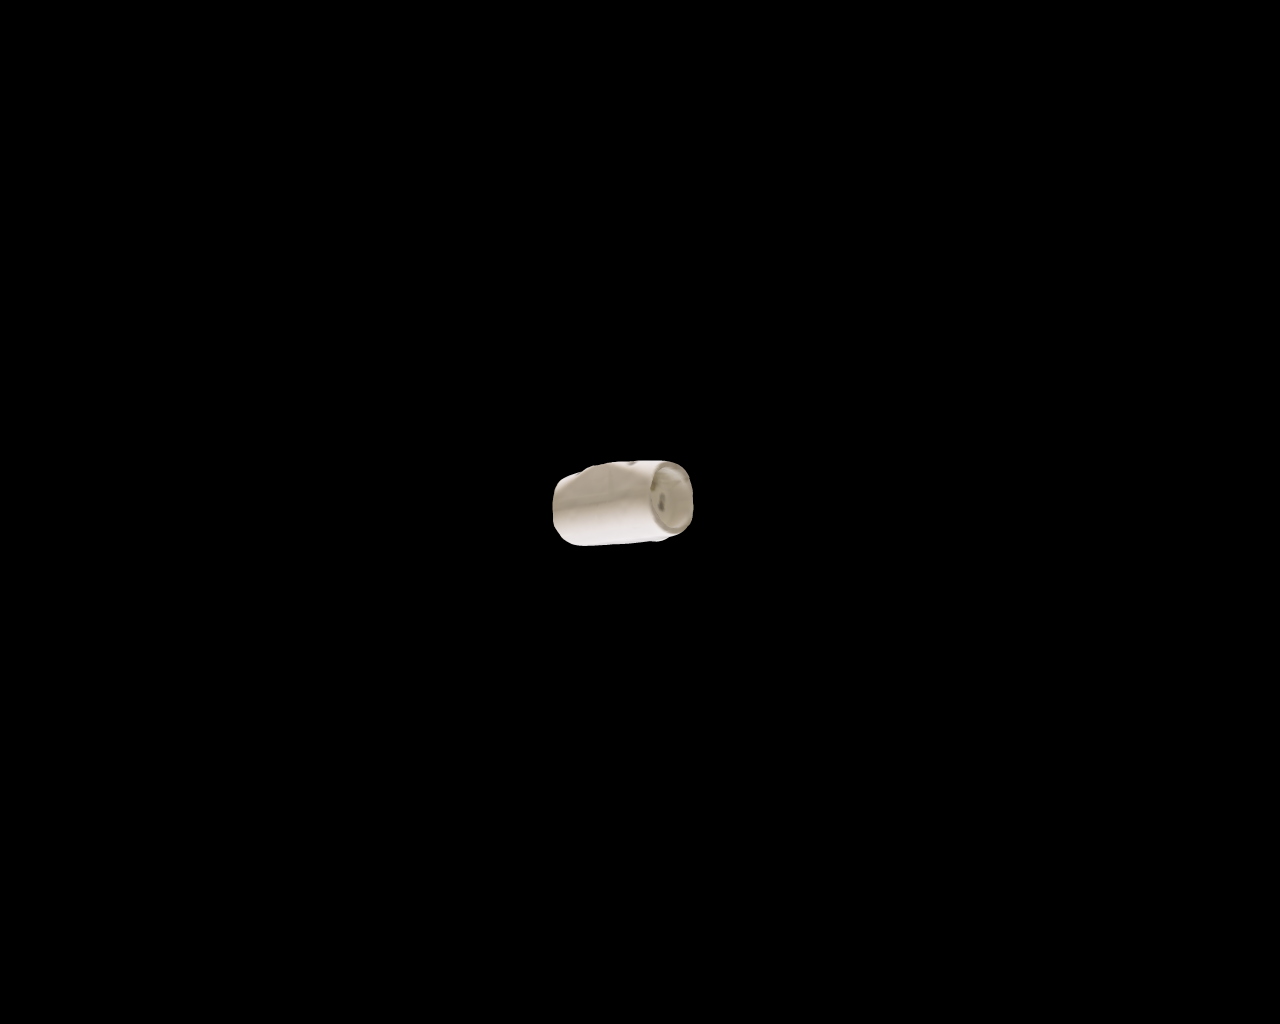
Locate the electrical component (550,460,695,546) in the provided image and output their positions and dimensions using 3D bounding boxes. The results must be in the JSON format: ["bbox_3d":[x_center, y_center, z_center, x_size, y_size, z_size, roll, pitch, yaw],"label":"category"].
[{"bbox_3d":[0.001,-0.003,0.650,0.077,0.044,0.079,-8,-13,39],"label":"electrical component"}]
